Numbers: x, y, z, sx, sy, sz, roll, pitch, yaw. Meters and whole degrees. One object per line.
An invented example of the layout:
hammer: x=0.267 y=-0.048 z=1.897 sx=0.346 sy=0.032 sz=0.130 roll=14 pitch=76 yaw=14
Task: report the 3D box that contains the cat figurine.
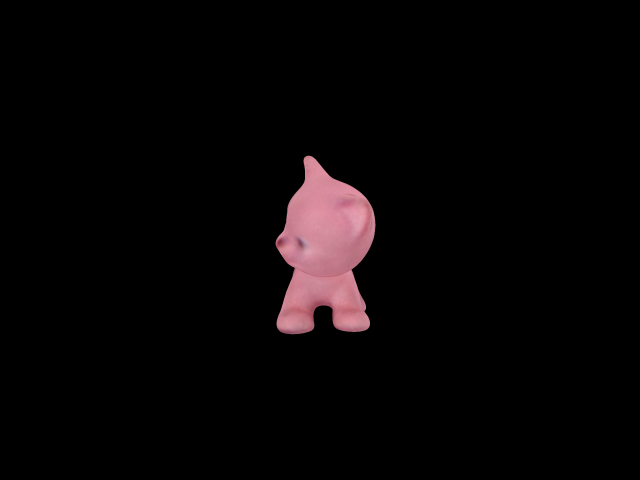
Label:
cat figurine: x=0.004 y=0.001 z=0.400 sx=0.067 sy=0.118 sz=0.128 roll=0 pitch=4 yaw=-2
